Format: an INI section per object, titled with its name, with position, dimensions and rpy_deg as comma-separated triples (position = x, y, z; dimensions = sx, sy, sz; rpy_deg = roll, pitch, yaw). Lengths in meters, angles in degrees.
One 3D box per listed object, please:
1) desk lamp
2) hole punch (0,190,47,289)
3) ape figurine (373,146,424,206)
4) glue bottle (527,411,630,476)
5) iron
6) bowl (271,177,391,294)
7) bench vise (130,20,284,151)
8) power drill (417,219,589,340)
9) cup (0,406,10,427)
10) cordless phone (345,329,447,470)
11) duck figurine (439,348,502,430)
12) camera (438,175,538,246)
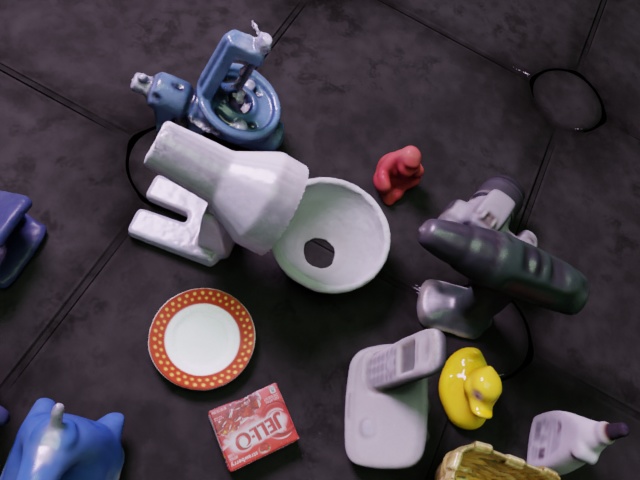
[desk lamp]
position = -0.129, -0.048, 0.695
dimensions = 0.203, 0.213, 0.118
rpy_deg = 20, 63, -3
[hole punch]
position = -0.402, -0.009, 0.682
dimensions = 0.101, 0.091, 0.109
rpy_deg = 23, 63, -2
[ape figurine]
position = 0.121, -0.105, 0.847
dimensions = 0.078, 0.092, 0.076
rpy_deg = -2, 66, -14
[glue bottle]
position = 0.309, 0.239, 0.686
dimensions = 0.037, 0.173, 0.078
rpy_deg = 22, 63, -2
[iron]
position = -0.277, 0.283, 0.548
dimensions = 0.119, 0.141, 0.258
rpy_deg = 13, 63, -6
[bowl]
position = 0.007, 0.003, 0.781
dimensions = 0.167, 0.074, 0.167
rpy_deg = 5, 65, -11
[bench vise]
position = -0.141, -0.193, 0.755
dimensions = 0.208, 0.219, 0.121
rpy_deg = -7, 67, -16
[power drill]
position = 0.202, 0.056, 0.726
dimensions = 0.230, 0.208, 0.075
rpy_deg = 14, 63, -6
[cup]
position = -0.371, 0.166, 0.607
dimensions = 0.117, 0.095, 0.092
rpy_deg = 30, 63, 2
[cordless phone]
position = 0.092, 0.182, 0.656
dimensions = 0.094, 0.185, 0.147
rpy_deg = 7, 64, -9
[duck figurine]
position = 0.201, 0.186, 0.735
dimensions = 0.077, 0.086, 0.104
rpy_deg = 11, 64, -8
[camera]
position = 0.261, -0.028, 0.839
dimensions = 0.143, 0.100, 0.137
rpy_deg = 40, 63, 7
